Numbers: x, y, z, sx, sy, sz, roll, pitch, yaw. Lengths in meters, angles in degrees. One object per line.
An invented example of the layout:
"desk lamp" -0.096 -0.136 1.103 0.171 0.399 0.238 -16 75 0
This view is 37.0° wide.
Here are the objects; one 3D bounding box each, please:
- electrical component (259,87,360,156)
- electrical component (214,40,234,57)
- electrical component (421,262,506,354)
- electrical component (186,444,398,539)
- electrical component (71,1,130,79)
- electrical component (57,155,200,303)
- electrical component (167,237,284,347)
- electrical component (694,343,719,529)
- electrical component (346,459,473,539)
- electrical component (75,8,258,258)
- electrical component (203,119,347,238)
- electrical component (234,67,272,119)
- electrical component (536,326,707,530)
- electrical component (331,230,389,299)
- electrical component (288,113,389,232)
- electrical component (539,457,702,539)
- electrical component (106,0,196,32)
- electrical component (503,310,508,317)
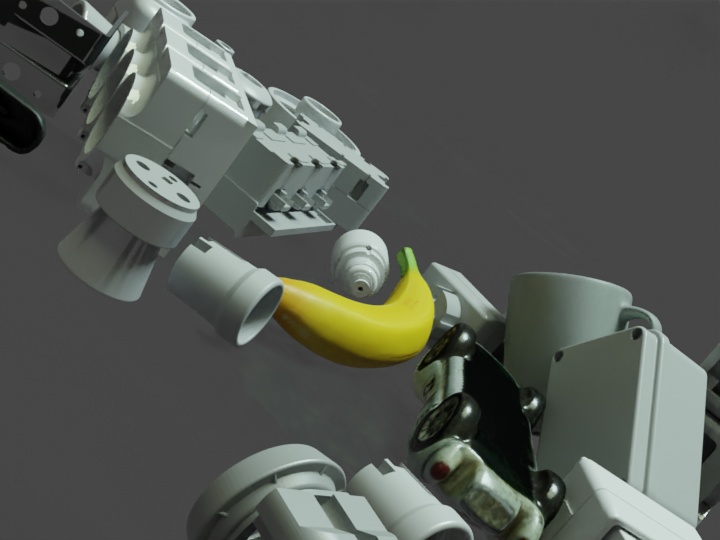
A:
"electrical component" -0.049 -0.115 0.937 0.108 0.060 0.108 35 14 -10
"electrical component" -0.127 -0.157 0.875 0.048 0.062 0.048 36 14 -10
"electrical component" 0.056 0.031 0.757 0.077 0.047 0.065 20 22 -51
"electrical component" -0.020 0.094 0.346 0.078 0.058 0.057 20 25 -50
"electrical component" -0.187 -0.161 0.775 0.055 0.045 0.045 28 17 -37
"electrical component" -0.107 -0.019 0.498 0.045 0.055 0.045 36 14 -10
"electrical component" -0.068 0.010 0.538 0.046 0.040 0.040 35 13 13
"electrical component" 0.217 0.110 0.688 0.062 0.150 0.089 41 14 17
"electrical component" 0.018 0.105 0.443 0.040 0.040 0.046 24 13 -43
"electrical component" -0.117 -0.086 0.614 0.062 0.089 0.150 32 15 -24
"electrical component" -0.059 -0.062 0.739 0.079 0.063 0.121 40 14 11
"electrical component" -0.101 -0.121 0.825 0.048 0.062 0.048 36 14 -10
"electrical component" 0.150 0.097 0.623 0.057 0.078 0.113 34 54 -27
"electrical component" 0.000 0.000 0.732 0.040 0.040 0.078 35 15 -11
"electrical component" -0.029 -0.074 0.865 0.089 0.055 0.050 36 14 -9
"electrical component" 0.134 0.151 0.535 0.096 0.061 0.061 34 14 -16
"electrical component" -0.178 -0.203 0.903 0.054 0.059 0.095 30 16 -29
"electrical component" 0.138 0.062 0.845 0.078 0.058 0.057 43 12 20
